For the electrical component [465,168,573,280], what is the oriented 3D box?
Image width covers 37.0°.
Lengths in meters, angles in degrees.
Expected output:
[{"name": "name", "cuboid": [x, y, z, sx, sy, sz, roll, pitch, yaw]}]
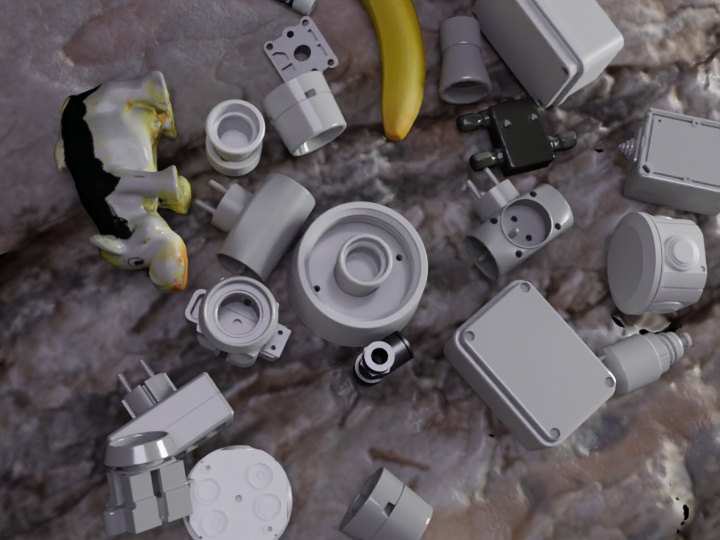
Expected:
[{"name": "electrical component", "cuboid": [0.116, -0.045, 0.856, 0.077, 0.044, 0.079, -34, 82, -15]}]

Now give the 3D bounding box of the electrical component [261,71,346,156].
[{"name": "electrical component", "cuboid": [-0.043, -0.122, 0.849, 0.055, 0.055, 0.047, -28, 84, -14]}]

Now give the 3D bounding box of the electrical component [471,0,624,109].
[{"name": "electrical component", "cuboid": [0.151, -0.200, 0.886, 0.057, 0.078, 0.113, -33, 82, -18]}]

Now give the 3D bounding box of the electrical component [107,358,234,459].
[{"name": "electrical component", "cuboid": [-0.146, 0.100, 0.777, 0.083, 0.047, 0.075, -34, 82, -15]}]

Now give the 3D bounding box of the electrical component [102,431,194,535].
[{"name": "electrical component", "cuboid": [-0.143, 0.139, 0.715, 0.066, 0.048, 0.055, -12, 95, -40]}]

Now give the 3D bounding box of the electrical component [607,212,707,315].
[{"name": "electrical component", "cuboid": [0.231, -0.004, 0.844, 0.051, 0.080, 0.080, 2, 75, -13]}]

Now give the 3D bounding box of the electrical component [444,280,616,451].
[{"name": "electrical component", "cuboid": [0.129, 0.073, 0.819, 0.078, 0.057, 0.113, -39, 84, -16]}]

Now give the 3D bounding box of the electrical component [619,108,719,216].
[{"name": "electrical component", "cuboid": [0.258, -0.088, 0.883, 0.096, 0.061, 0.061, 13, 73, 4]}]

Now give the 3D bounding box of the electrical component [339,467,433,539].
[{"name": "electrical component", "cuboid": [0.020, 0.178, 0.777, 0.047, 0.055, 0.055, 36, 73, -1]}]

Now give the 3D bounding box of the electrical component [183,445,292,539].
[{"name": "electrical component", "cuboid": [-0.087, 0.164, 0.766, 0.080, 0.051, 0.080, 2, 75, -8]}]

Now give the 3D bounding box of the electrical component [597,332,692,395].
[{"name": "electrical component", "cuboid": [0.224, 0.068, 0.843, 0.078, 0.040, 0.040, -21, 79, -13]}]

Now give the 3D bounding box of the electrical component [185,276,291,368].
[{"name": "electrical component", "cuboid": [-0.091, 0.037, 0.797, 0.078, 0.057, 0.058, 25, 73, -1]}]

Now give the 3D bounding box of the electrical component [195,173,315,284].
[{"name": "electrical component", "cuboid": [-0.088, -0.041, 0.826, 0.079, 0.043, 0.077, 31, 72, 1]}]

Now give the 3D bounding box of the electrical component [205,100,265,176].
[{"name": "electrical component", "cuboid": [-0.098, -0.101, 0.834, 0.045, 0.055, 0.045, 2, 75, -8]}]

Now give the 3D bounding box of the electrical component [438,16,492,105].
[{"name": "electrical component", "cuboid": [0.084, -0.176, 0.889, 0.044, 0.044, 0.065, 0, 70, -8]}]

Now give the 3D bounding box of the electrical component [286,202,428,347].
[{"name": "electrical component", "cuboid": [0.000, 0.000, 0.818, 0.108, 0.060, 0.108, 2, 75, -8]}]
